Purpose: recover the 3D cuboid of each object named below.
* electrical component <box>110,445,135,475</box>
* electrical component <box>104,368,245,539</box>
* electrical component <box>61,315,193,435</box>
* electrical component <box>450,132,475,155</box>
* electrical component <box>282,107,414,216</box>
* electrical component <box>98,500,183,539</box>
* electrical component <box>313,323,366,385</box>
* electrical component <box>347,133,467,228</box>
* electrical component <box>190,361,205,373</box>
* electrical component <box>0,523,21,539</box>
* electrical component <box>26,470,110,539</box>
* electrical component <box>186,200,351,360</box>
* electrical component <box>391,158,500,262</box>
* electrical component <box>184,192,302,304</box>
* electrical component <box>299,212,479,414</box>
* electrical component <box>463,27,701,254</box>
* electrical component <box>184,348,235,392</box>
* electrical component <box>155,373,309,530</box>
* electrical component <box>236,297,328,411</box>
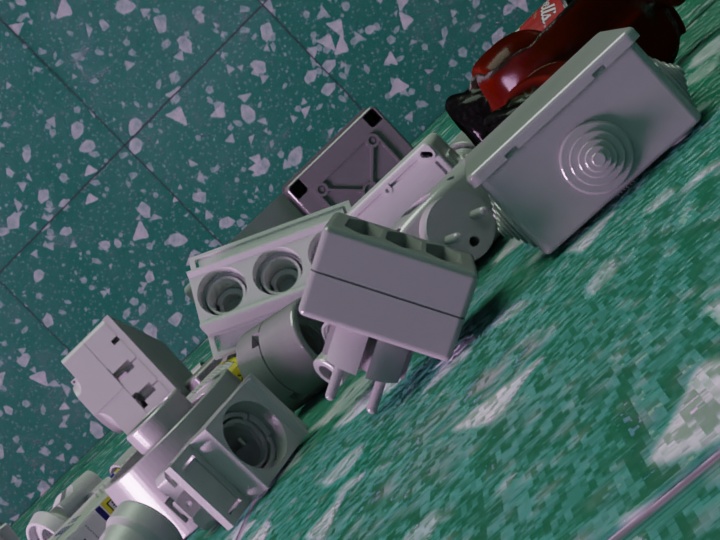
[{"bbox_3d":[-0.152,0.141,0.842,0.081,0.043,0.043,-47,6,-38],"label":"electrical component"},{"bbox_3d":[-0.101,0.105,0.630,0.108,0.060,0.108,-44,5,5],"label":"electrical component"},{"bbox_3d":[-0.186,0.103,0.927,0.062,0.089,0.150,-45,-14,-4],"label":"electrical component"},{"bbox_3d":[0.079,-0.073,0.771,0.043,0.043,0.062,-39,8,46],"label":"electrical component"},{"bbox_3d":[0.006,-0.069,0.947,0.109,0.108,0.056,-44,7,-3],"label":"electrical component"},{"bbox_3d":[-0.118,0.147,0.545,0.040,0.040,0.046,-38,13,49],"label":"electrical component"},{"bbox_3d":[0.002,0.029,0.527,0.062,0.043,0.043,-48,6,-30],"label":"electrical component"},{"bbox_3d":[0.043,-0.043,0.696,0.096,0.061,0.061,-42,5,17],"label":"electrical component"},{"bbox_3d":[-0.171,0.133,1.059,0.081,0.043,0.043,-44,5,4],"label":"electrical component"},{"bbox_3d":[-0.227,0.196,0.668,0.061,0.096,0.062,-46,6,-23],"label":"electrical component"},{"bbox_3d":[-0.219,0.197,0.831,0.078,0.058,0.057,-39,4,46],"label":"electrical component"},{"bbox_3d":[-0.051,0.011,0.757,0.121,0.078,0.063,-20,-25,4],"label":"electrical component"},{"bbox_3d":[0.048,-0.021,0.570,0.077,0.043,0.079,-45,5,-9],"label":"electrical component"},{"bbox_3d":[-0.062,-0.006,0.984,0.060,0.105,0.186,-39,7,48],"label":"electrical component"},{"bbox_3d":[0.007,0.023,0.458,0.047,0.066,0.076,-70,-2,-79],"label":"electrical component"},{"bbox_3d":[0.094,-0.057,0.470,0.100,0.048,0.099,-43,5,11],"label":"electrical component"},{"bbox_3d":[-0.094,0.080,0.858,0.065,0.047,0.077,-46,6,-26],"label":"electrical component"},{"bbox_3d":[-0.067,0.095,0.544,0.064,0.042,0.081,-42,4,38],"label":"electrical component"},{"bbox_3d":[-0.036,0.048,0.628,0.047,0.055,0.055,-37,8,30],"label":"electrical component"}]
